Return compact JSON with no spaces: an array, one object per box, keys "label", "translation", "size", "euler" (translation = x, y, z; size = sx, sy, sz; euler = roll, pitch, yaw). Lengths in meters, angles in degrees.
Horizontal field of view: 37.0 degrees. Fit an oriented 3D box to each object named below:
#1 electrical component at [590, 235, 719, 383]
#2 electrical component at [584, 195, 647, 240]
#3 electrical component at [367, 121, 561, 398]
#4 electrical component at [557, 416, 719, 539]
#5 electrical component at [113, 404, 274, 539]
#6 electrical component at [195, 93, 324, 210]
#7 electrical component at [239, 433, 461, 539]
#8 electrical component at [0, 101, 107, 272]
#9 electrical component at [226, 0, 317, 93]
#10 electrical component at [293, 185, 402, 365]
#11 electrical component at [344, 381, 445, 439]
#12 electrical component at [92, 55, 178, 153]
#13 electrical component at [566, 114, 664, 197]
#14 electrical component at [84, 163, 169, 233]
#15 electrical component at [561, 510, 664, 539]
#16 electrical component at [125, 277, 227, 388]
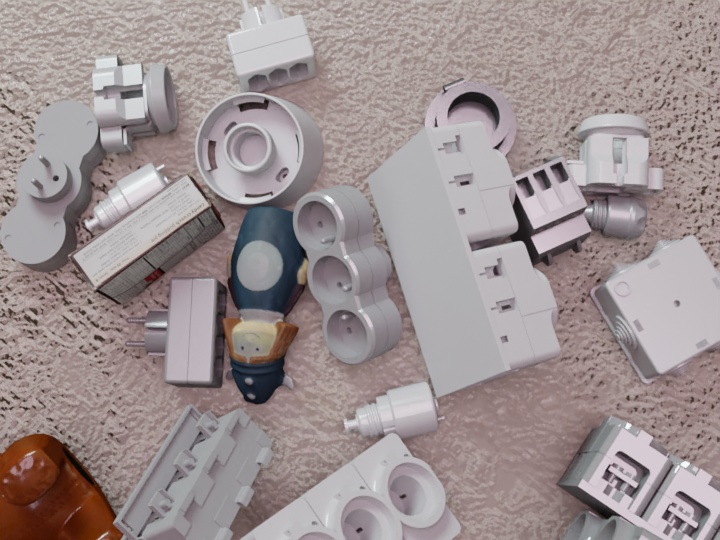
[{"label":"electrical component","translation":[0.246,0.030,0.855],"size":[0.100,0.048,0.099],"euler":[-28,80,-5]},{"label":"electrical component","translation":[0.201,-0.044,0.876],"size":[0.061,0.035,0.035],"euler":[6,80,3]},{"label":"electrical component","translation":[0.080,-0.008,0.826],"size":[0.060,0.105,0.186],"euler":[-12,79,-27]},{"label":"electrical component","translation":[0.234,0.178,0.807],"size":[0.150,0.089,0.061],"euler":[34,81,6]},{"label":"electrical component","translation":[-0.116,0.161,0.786],"size":[0.063,0.121,0.078],"euler":[-29,111,35]},{"label":"electrical component","translation":[-0.084,-0.098,0.884],"size":[0.099,0.064,0.099],"euler":[0,90,9]},{"label":"electrical component","translation":[-0.008,0.195,0.780],"size":[0.150,0.062,0.089],"euler":[-28,79,-41]},{"label":"electrical component","translation":[-0.249,-0.071,0.861],"size":[0.052,0.073,0.138],"euler":[15,80,3]},{"label":"electrical component","translation":[-0.078,-0.195,0.898],"size":[0.066,0.047,0.076],"euler":[-16,79,-3]},{"label":"electrical component","translation":[0.000,0.000,0.856],"size":[0.052,0.074,0.138],"euler":[-12,95,39]},{"label":"electrical component","translation":[0.026,0.114,0.844],"size":[0.078,0.040,0.040],"euler":[-13,80,-2]},{"label":"electrical component","translation":[-0.183,-0.138,0.883],"size":[0.057,0.058,0.078],"euler":[-6,79,1]},{"label":"electrical component","translation":[0.206,-0.092,0.874],"size":[0.078,0.058,0.057],"euler":[3,82,1]},{"label":"electrical component","translation":[-0.187,-0.055,0.875],"size":[0.078,0.040,0.040],"euler":[-31,81,-6]},{"label":"electrical component","translation":[0.169,0.231,0.748],"size":[0.060,0.186,0.105],"euler":[30,81,5]},{"label":"electrical component","translation":[-0.148,0.050,0.853],"size":[0.076,0.047,0.083],"euler":[1,80,3]}]
